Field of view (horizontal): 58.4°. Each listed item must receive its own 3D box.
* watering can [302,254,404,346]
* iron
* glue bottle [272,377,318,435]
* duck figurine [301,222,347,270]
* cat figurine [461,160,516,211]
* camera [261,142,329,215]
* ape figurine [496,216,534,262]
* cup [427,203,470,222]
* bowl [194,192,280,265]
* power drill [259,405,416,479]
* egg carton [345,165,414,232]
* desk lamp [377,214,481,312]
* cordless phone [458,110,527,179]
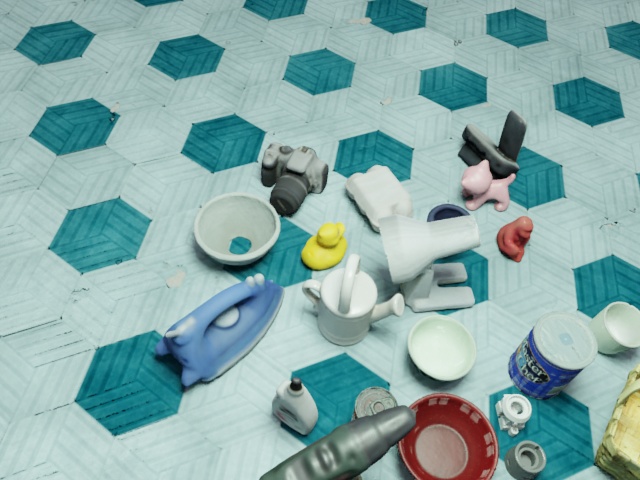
[{"bbox_3d":[0.057,0.098,0.997,0.173,0.194,0.101,-3,55,-6],"label":"watering can"},{"bbox_3d":[-0.161,0.127,0.995,0.259,0.141,0.118,-38,65,-26],"label":"iron"},{"bbox_3d":[-0.039,0.250,0.896,0.078,0.173,0.037,27,58,15],"label":"glue bottle"},{"bbox_3d":[0.010,0.004,1.127,0.105,0.086,0.077,-34,63,-24],"label":"duck figurine"},{"bbox_3d":[0.352,-0.120,1.218,0.128,0.118,0.067,-1,55,-5],"label":"cat figurine"},{"bbox_3d":[-0.067,-0.132,1.209,0.143,0.101,0.137,20,56,10],"label":"camera"},{"bbox_3d":[0.402,-0.012,1.161,0.078,0.092,0.076,-26,60,-20],"label":"ape figurine"},{"bbox_3d":[0.240,-0.008,1.145,0.118,0.095,0.091,-15,57,-14],"label":"cup"},{"bbox_3d":[-0.162,-0.010,1.133,0.167,0.075,0.167,2,55,-2],"label":"bowl"},{"bbox_3d":[0.024,0.326,0.825,0.230,0.208,0.075,-22,59,-18],"label":"power drill"},{"bbox_3d":[0.126,-0.089,1.211,0.107,0.069,0.150,-24,59,-19],"label":"egg carton"},{"bbox_3d":[0.196,0.035,1.039,0.203,0.213,0.118,-5,55,-7],"label":"desk lamp"},{"bbox_3d":[0.388,-0.231,1.258,0.094,0.185,0.147,-29,61,-21],"label":"cordless phone"}]
